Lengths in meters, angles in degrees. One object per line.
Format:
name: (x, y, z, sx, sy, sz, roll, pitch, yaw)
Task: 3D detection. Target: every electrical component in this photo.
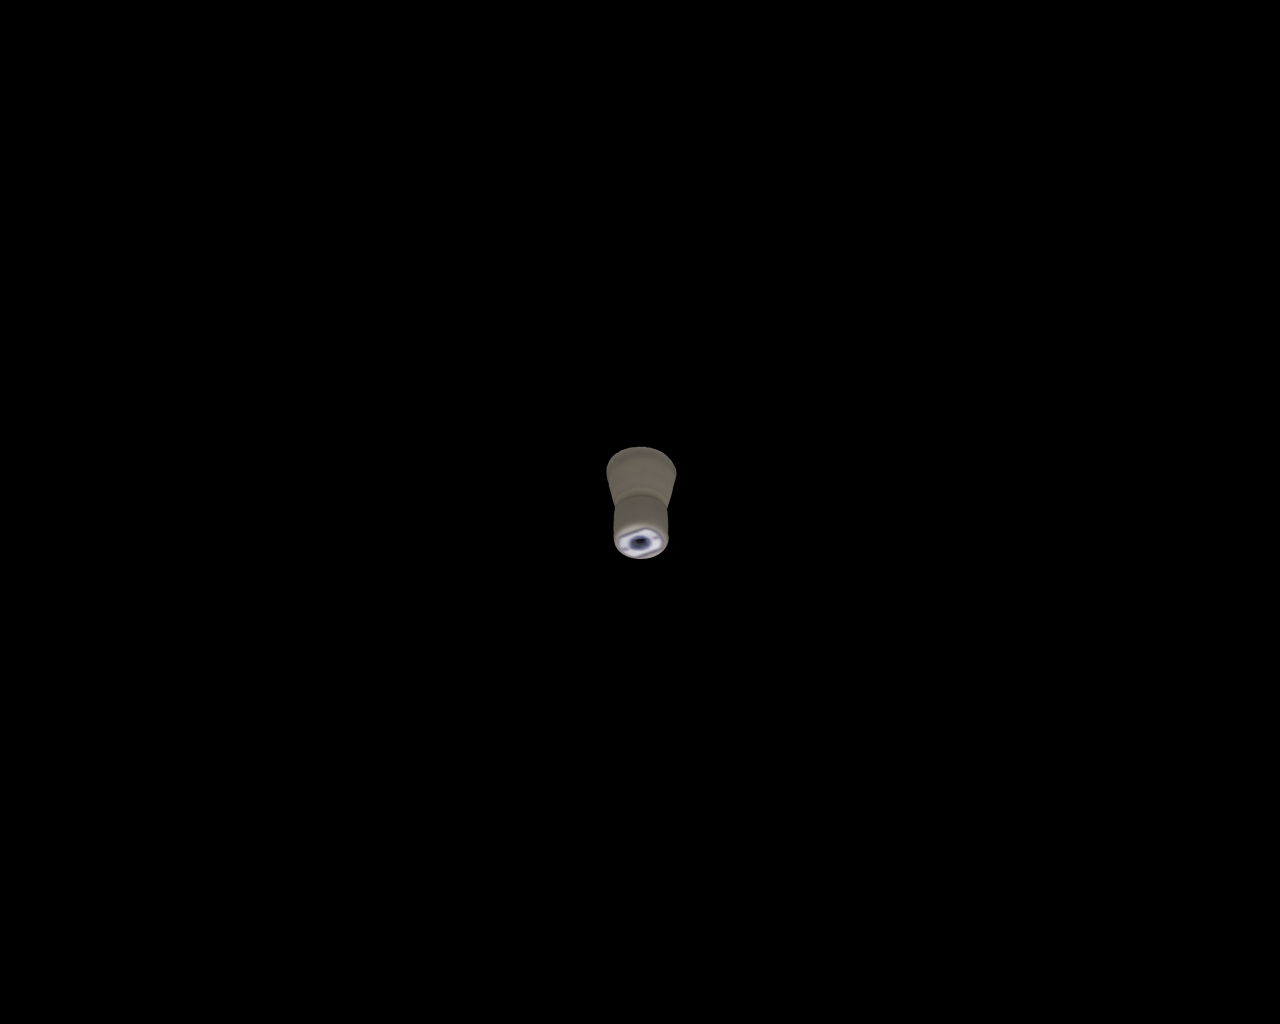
electrical component: (0.001, -0.003, 0.650, 0.044, 0.065, 0.044, 0, -44, 0)
